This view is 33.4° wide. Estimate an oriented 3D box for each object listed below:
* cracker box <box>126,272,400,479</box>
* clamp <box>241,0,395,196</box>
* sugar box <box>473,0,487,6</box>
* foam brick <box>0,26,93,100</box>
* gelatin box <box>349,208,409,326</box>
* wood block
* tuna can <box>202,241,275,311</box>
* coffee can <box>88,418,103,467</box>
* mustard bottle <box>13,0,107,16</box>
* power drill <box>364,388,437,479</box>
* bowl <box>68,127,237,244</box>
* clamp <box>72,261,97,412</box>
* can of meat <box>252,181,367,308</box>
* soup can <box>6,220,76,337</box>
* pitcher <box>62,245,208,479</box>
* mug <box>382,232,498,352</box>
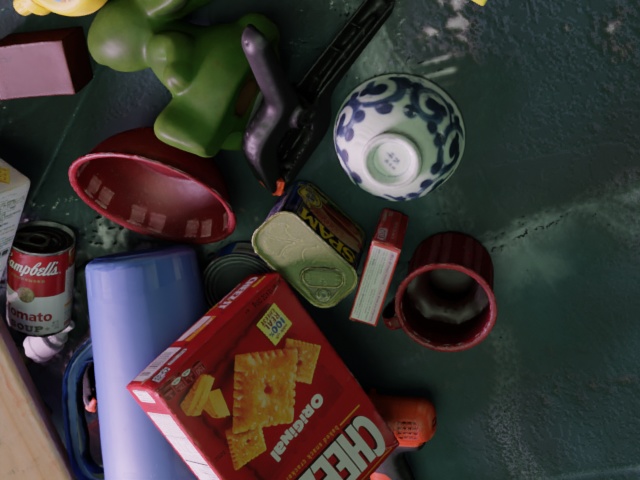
[{"bbox_3d":[-0.047,0.162,0.984,0.213,0.164,0.072,55,153,-15],"label":"cracker box"},{"bbox_3d":[-0.013,-0.126,0.938,0.036,0.164,0.210,45,145,25],"label":"clamp"},{"bbox_3d":[0.081,-0.276,0.867,0.176,0.048,0.093,27,119,-4],"label":"sugar box"},{"bbox_3d":[-0.259,-0.165,0.993,0.078,0.051,0.053,-2,115,13],"label":"foam brick"},{"bbox_3d":[0.056,0.025,1.008,0.030,0.073,0.089,17,119,4],"label":"gelatin box"},{"bbox_3d":[-0.319,0.183,1.060,0.090,0.091,0.206,-25,101,-12],"label":"wood block"},{"bbox_3d":[-0.075,0.045,1.069,0.086,0.033,0.086,5,117,10],"label":"tuna can"},{"bbox_3d":[-0.203,0.270,1.171,0.103,0.102,0.140,-3,116,14],"label":"coffee can"},{"bbox_3d":[-0.207,-0.250,0.921,0.192,0.058,0.096,-28,84,37],"label":"mustard bottle"},{"bbox_3d":[0.038,0.243,1.130,0.185,0.057,0.187,0,118,20],"label":"power drill"},{"bbox_3d":[-0.149,-0.058,0.997,0.162,0.055,0.162,12,154,6],"label":"bowl"},{"bbox_3d":[-0.207,0.111,1.130,0.120,0.039,0.172,17,117,7],"label":"clamp"},{"bbox_3d":[-0.006,0.001,1.003,0.102,0.084,0.058,43,117,-10],"label":"can of meat"},{"bbox_3d":[-0.287,0.040,1.094,0.068,0.068,0.102,13,119,5],"label":"soup can"},{"bbox_3d":[-0.168,0.132,1.038,0.149,0.145,0.243,-10,94,-28],"label":"pitcher"},{"bbox_3d":[0.111,0.050,1.003,0.117,0.081,0.093,-29,107,23],"label":"mug"}]
